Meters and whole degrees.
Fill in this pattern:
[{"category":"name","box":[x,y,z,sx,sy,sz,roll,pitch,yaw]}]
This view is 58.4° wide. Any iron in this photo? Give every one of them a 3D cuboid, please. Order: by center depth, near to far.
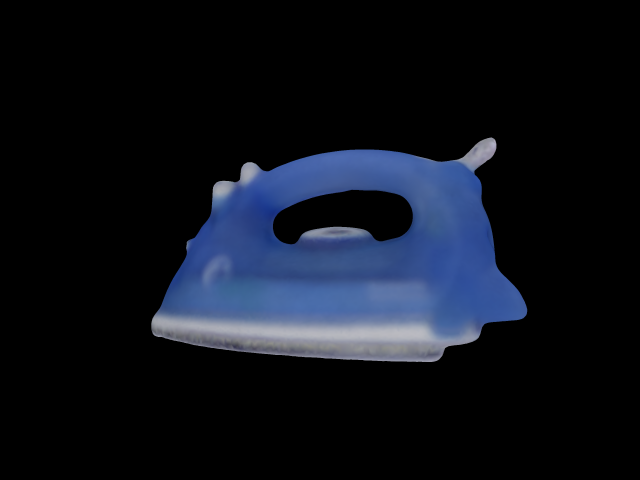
[{"category":"iron","box":[0.004,0.001,0.400,0.258,0.141,0.119,0,4,7]}]
